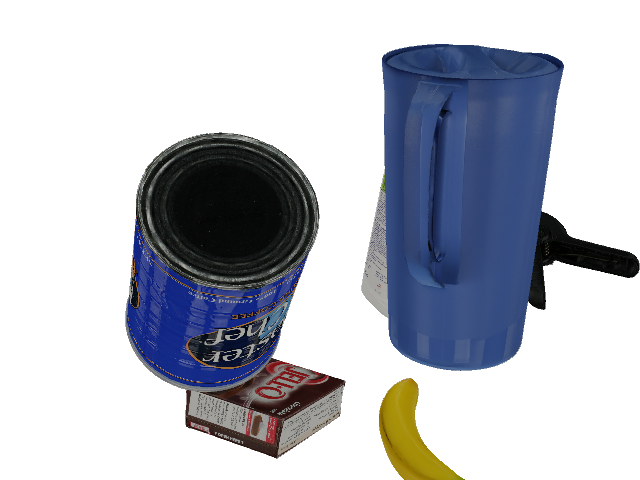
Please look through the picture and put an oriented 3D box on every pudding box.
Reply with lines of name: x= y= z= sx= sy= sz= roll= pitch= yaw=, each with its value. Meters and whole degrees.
pudding box: x=-0.044 y=0.132 z=0.871 sx=0.090 sy=0.039 sz=0.113 roll=13 pitch=17 yaw=25

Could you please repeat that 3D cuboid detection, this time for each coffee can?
coffee can: x=-0.063 y=0.017 z=0.645 sx=0.102 sy=0.103 sz=0.140 roll=0 pitch=-31 yaw=-13

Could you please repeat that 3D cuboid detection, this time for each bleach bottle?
bleach bottle: x=0.104 y=-0.041 z=1.226 sx=0.068 sy=0.251 sz=0.103 roll=-1 pitch=22 yaw=-24

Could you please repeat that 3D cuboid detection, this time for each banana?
banana: x=0.093 y=0.198 z=1.069 sx=0.069 sy=0.037 sz=0.198 roll=10 pitch=23 yaw=-21

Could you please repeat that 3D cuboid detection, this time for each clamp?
clamp: x=0.231 y=0.007 z=1.062 sx=0.120 sy=0.039 sz=0.171 roll=-8 pitch=32 yaw=-14

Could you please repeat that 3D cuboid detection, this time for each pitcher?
pitcher: x=0.105 y=-0.023 z=0.819 sx=0.149 sy=0.243 sz=0.145 roll=-7 pitch=22 yaw=-19
